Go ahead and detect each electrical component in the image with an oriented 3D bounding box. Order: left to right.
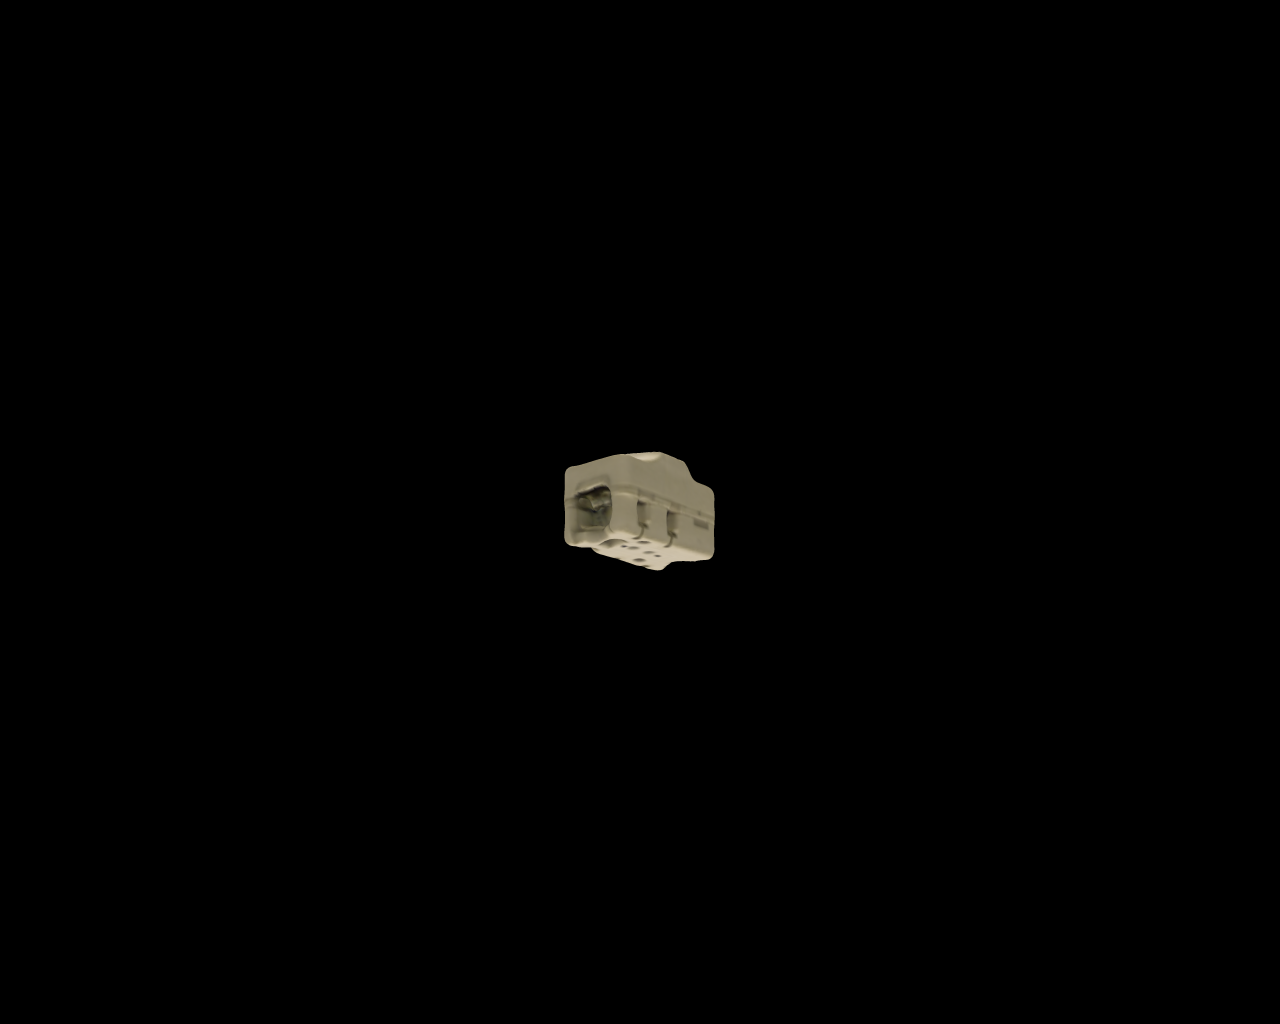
[{"bbox_3d":[0.001,-0.003,0.650,0.050,0.056,0.089,-14,-22,38],"label":"electrical component"}]
